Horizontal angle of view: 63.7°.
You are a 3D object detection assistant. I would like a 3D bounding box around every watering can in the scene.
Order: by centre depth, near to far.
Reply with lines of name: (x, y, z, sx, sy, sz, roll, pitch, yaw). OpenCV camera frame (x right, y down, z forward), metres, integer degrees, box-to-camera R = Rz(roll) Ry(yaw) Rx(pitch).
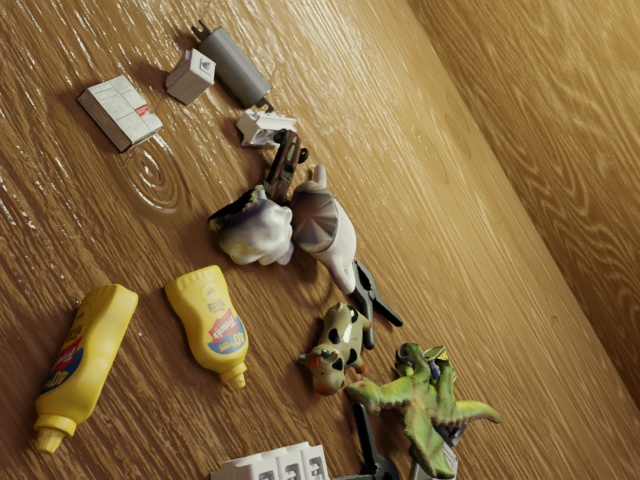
watering can: (0.003, -0.055, 1.098, 0.221, 0.103, 0.354, 48, 24, -60)

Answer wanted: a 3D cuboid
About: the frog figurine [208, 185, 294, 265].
frog figurine: (-0.104, -0.004, 0.934, 0.139, 0.123, 0.157, -44, 116, -21)

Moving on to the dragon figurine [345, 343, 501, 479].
dragon figurine: (0.232, 0.371, 1.061, 0.408, 0.120, 0.249, 32, 41, -11)
